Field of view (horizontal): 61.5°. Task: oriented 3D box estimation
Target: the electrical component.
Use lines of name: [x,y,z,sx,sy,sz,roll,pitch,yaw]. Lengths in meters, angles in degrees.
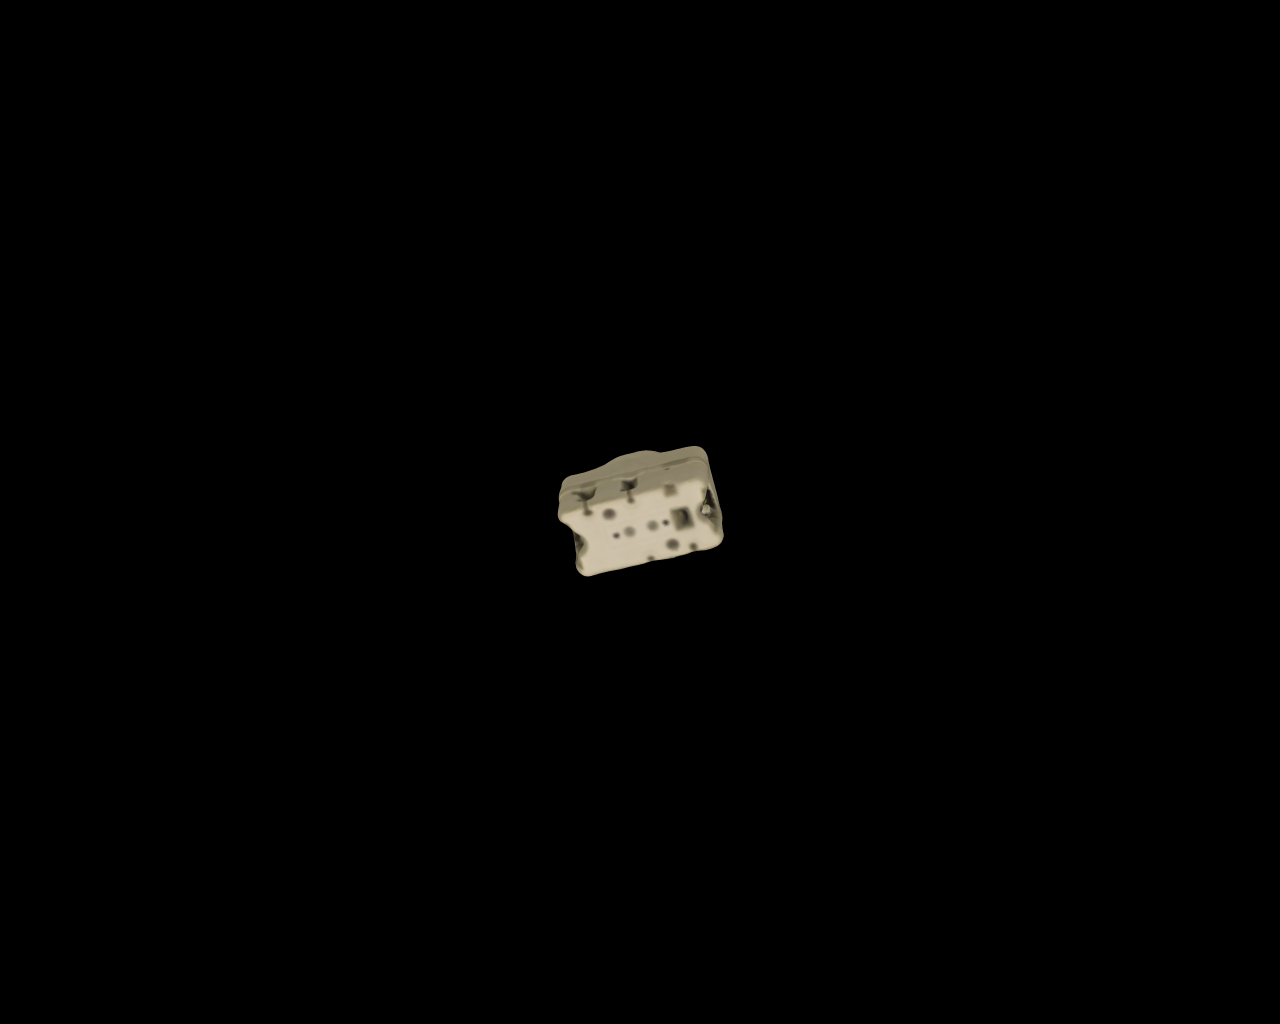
electrical component: [0.001,-0.003,0.650,0.089,0.050,0.056,-14,26,7]
